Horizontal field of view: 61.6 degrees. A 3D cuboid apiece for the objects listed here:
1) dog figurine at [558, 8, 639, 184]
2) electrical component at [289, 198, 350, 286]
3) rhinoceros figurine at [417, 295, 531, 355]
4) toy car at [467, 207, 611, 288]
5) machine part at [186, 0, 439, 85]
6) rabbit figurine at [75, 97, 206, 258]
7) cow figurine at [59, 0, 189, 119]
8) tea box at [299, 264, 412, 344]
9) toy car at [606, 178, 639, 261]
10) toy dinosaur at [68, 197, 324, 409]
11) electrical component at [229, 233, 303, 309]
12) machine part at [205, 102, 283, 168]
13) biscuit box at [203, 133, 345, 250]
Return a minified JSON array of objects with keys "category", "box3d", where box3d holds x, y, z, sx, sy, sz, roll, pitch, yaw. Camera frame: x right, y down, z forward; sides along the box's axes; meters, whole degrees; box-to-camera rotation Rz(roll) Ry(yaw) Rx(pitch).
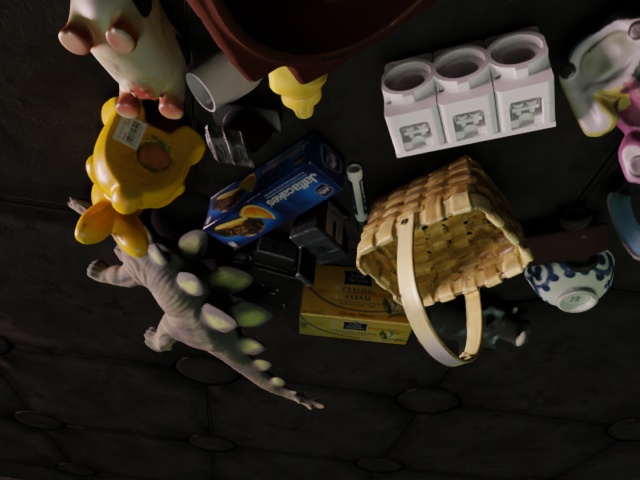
[{"category":"dog figurine","box3d":[0.352,-0.126,0.522,0.219,0.191,0.108,-8,152,-42]},{"category":"electrical component","box3d":[-0.001,-0.002,0.699,0.048,0.119,0.074,-22,131,31]},{"category":"rhinoceros figurine","box3d":[0.247,0.134,0.879,0.190,0.073,0.112,14,130,-7]},{"category":"toy car","box3d":[0.279,0.009,0.728,0.202,0.053,0.089,-13,118,21]},{"category":"machine part","box3d":[0.001,-0.202,0.314,0.201,0.087,0.200,-33,154,2]},{"category":"rabbit figurine","box3d":[-0.228,-0.061,0.653,0.122,0.162,0.173,17,159,-31]},{"category":"cow figurine","box3d":[-0.177,-0.213,0.479,0.086,0.127,0.194,-2,155,11]},{"category":"tea box","box3d":[0.055,0.098,0.833,0.170,0.098,0.068,4,142,0]},{"category":"toy car","box3d":[0.427,-0.030,0.634,0.162,0.109,0.102,-21,157,14]},{"category":"toy dinosaur","box3d":[-0.179,0.104,0.794,0.199,0.105,0.470,-21,118,42]},{"category":"electrical component","box3d":[-0.082,0.045,0.817,0.115,0.058,0.134,14,141,-12]},{"category":"machine part","box3d":[-0.081,-0.116,0.558,0.084,0.139,0.039,11,118,-3]},{"category":"biscuit box","box3d":[-0.061,-0.058,0.685,0.203,0.059,0.062,-27,130,34]}]
